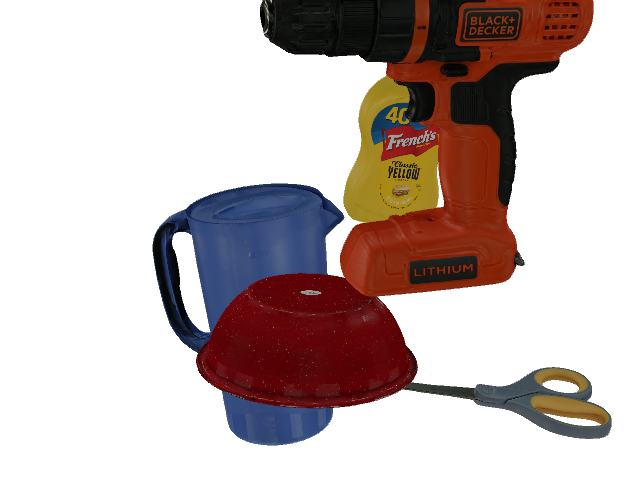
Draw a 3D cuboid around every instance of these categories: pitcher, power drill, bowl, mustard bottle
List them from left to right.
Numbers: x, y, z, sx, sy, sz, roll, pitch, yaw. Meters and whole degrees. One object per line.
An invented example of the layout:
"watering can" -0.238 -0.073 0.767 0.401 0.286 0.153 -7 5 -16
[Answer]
"pitcher" -0.062 0.072 1.048 0.144 0.243 0.149 -18 22 -35
"bowl" -0.009 0.063 0.769 0.162 0.055 0.162 2 16 -1
"mustard bottle" 0.085 -0.110 1.078 0.096 0.192 0.058 3 28 -13
"power drill" 0.054 -0.061 0.599 0.184 0.188 0.057 -4 30 -14

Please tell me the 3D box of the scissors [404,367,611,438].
"scissors" 0.156 0.128 0.939 0.202 0.016 0.096 14 28 12
